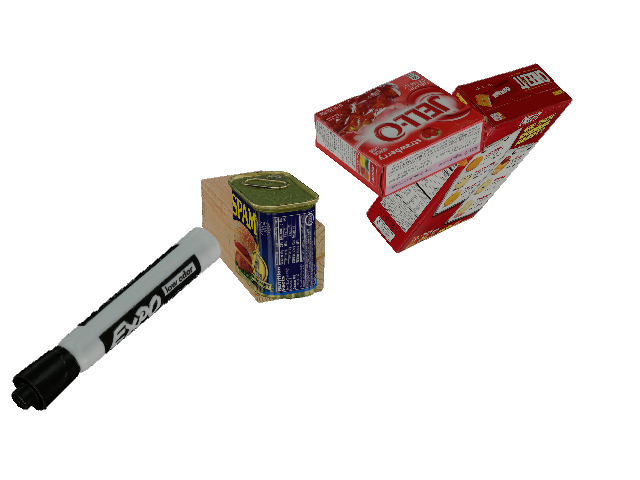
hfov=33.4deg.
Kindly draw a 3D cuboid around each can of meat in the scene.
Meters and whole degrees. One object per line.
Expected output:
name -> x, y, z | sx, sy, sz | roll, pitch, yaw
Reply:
can of meat -> -0.040, -0.005, 0.903 | 0.057, 0.084, 0.102 | -9, 21, -19

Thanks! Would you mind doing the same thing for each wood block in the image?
wood block -> -0.077, -0.010, 1.355 | 0.090, 0.090, 0.206 | -10, 26, -22

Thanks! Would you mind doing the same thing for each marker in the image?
marker -> -0.089, 0.034, 0.475 | 0.020, 0.020, 0.121 | 0, 33, 44

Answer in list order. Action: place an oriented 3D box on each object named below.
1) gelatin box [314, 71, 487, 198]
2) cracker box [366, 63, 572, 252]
gelatin box -> 0.052, -0.071, 0.696 | 0.089, 0.030, 0.073 | -26, 46, -25
cracker box -> 0.166, -0.095, 1.224 | 0.163, 0.072, 0.214 | -23, -24, -44
